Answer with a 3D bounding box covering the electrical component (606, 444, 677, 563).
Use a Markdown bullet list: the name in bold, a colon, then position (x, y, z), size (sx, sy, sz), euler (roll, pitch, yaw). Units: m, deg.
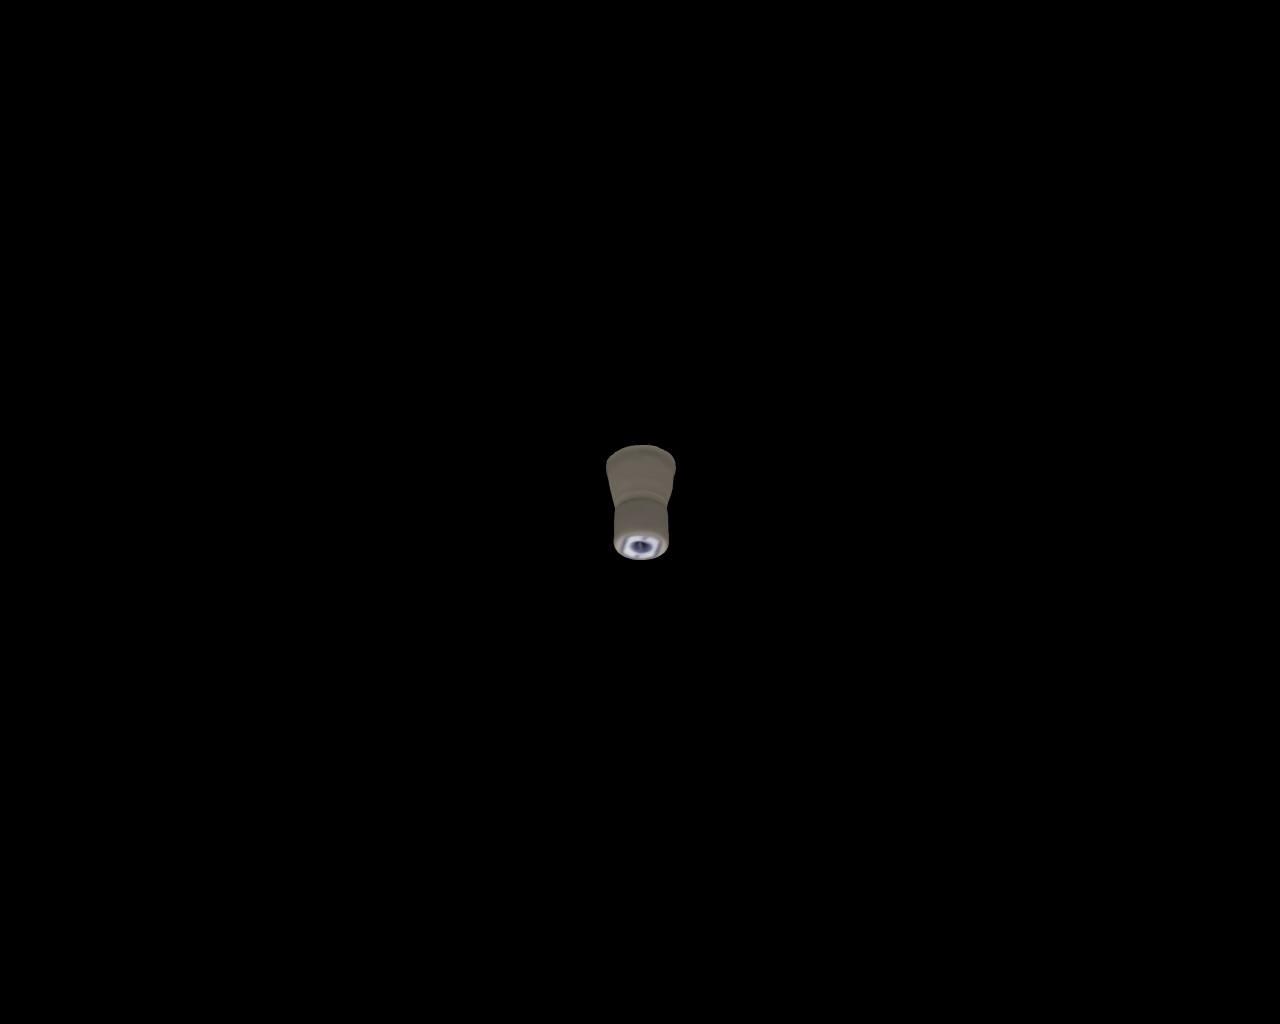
- **electrical component**: position (0.001, -0.003, 0.650), size (0.044, 0.065, 0.044), euler (0, -36, 0)
